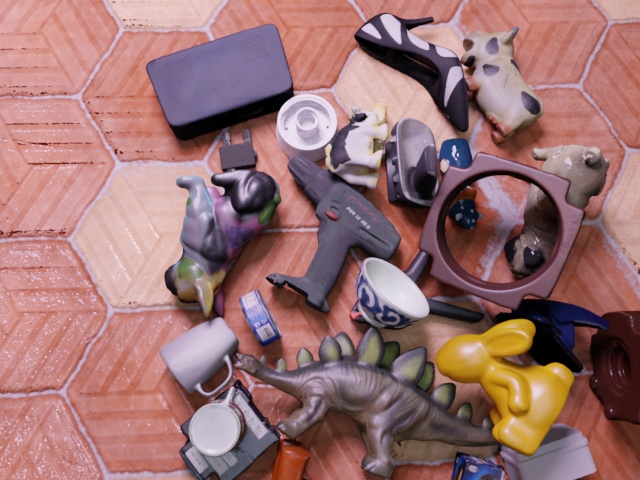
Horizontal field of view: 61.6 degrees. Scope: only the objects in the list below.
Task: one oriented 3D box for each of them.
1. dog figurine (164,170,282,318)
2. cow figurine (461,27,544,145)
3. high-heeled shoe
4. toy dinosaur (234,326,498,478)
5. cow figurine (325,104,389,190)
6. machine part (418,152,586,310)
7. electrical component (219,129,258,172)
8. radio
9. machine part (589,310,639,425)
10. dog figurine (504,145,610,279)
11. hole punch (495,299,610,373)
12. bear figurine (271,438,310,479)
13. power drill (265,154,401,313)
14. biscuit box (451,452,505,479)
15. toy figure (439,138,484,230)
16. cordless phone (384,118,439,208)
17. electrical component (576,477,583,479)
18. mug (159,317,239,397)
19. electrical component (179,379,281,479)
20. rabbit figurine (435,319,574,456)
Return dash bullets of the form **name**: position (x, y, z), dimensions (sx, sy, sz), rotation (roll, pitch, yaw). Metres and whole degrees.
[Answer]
- **dog figurine**: position (-0.150, 0.010, 0.841), dimensions (0.192, 0.108, 0.219), rotation (-5, 83, 4)
- **cow figurine**: position (0.308, -0.276, 0.919), dimensions (0.127, 0.085, 0.195), rotation (-30, 79, 0)
- **high-heeled shoe**: position (0.157, -0.284, 0.921), dimensions (0.145, 0.086, 0.248), rotation (-16, 76, 0)
- **toy dinosaur**: position (0.098, 0.246, 0.805), dimensions (0.471, 0.105, 0.198), rotation (24, 75, -8)
- **cow figurine**: position (0.063, -0.164, 0.886), dimensions (0.098, 0.068, 0.167), rotation (9, 51, 5)
- **machine part**: position (0.263, -0.015, 0.793), dimensions (0.201, 0.087, 0.201), rotation (22, 99, 19)
- **electrical component**: position (-0.138, -0.141, 0.912), dimensions (0.063, 0.021, 0.094), rotation (-8, 79, -3)
- **radio**: position (-0.162, -0.265, 0.912), dimensions (0.230, 0.073, 0.131), rotation (-20, 81, -3)
- **machine part**: position (0.461, 0.186, 0.792), dimensions (0.056, 0.179, 0.179), rotation (2, 79, 1)
- **dog figurine**: position (0.367, -0.036, 0.834), dimensions (0.121, 0.172, 0.190), rotation (16, 72, 13)
- **hole punch**: position (0.356, 0.127, 0.822), dimensions (0.116, 0.142, 0.092), rotation (45, 81, -6)
- **bear figurine**: position (0.024, 0.373, 0.770), dimensions (0.196, 0.120, 0.132), rotation (11, 76, -1)
- **power drill**: position (-0.002, -0.003, 0.867), dimensions (0.232, 0.086, 0.207), rotation (33, 73, 2)
- **biscuit box**: position (0.214, 0.426, 0.792), dimensions (0.059, 0.063, 0.202), rotation (15, 79, 3)
- **toy figure**: position (0.233, -0.091, 0.895), dimensions (0.064, 0.058, 0.154), rotation (-4, 82, -1)
- **cordless phone**: position (0.153, -0.133, 0.837), dimensions (0.089, 0.184, 0.146), rotation (-3, 80, 3)
- **electrical component**: position (0.359, 0.393, 0.810), dimensions (0.102, 0.045, 0.078), rotation (-16, 78, -4)
- **mug**: position (-0.172, 0.176, 0.818), dimensions (0.107, 0.080, 0.110), rotation (-40, 60, -15)
- **electrical component**: position (-0.143, 0.295, 0.811), dimensions (0.134, 0.058, 0.115), rotation (-37, 80, -8)
- **rabbit figurine**: position (0.250, 0.189, 0.752), dimensions (0.173, 0.122, 0.162), rotation (30, 108, 19)
